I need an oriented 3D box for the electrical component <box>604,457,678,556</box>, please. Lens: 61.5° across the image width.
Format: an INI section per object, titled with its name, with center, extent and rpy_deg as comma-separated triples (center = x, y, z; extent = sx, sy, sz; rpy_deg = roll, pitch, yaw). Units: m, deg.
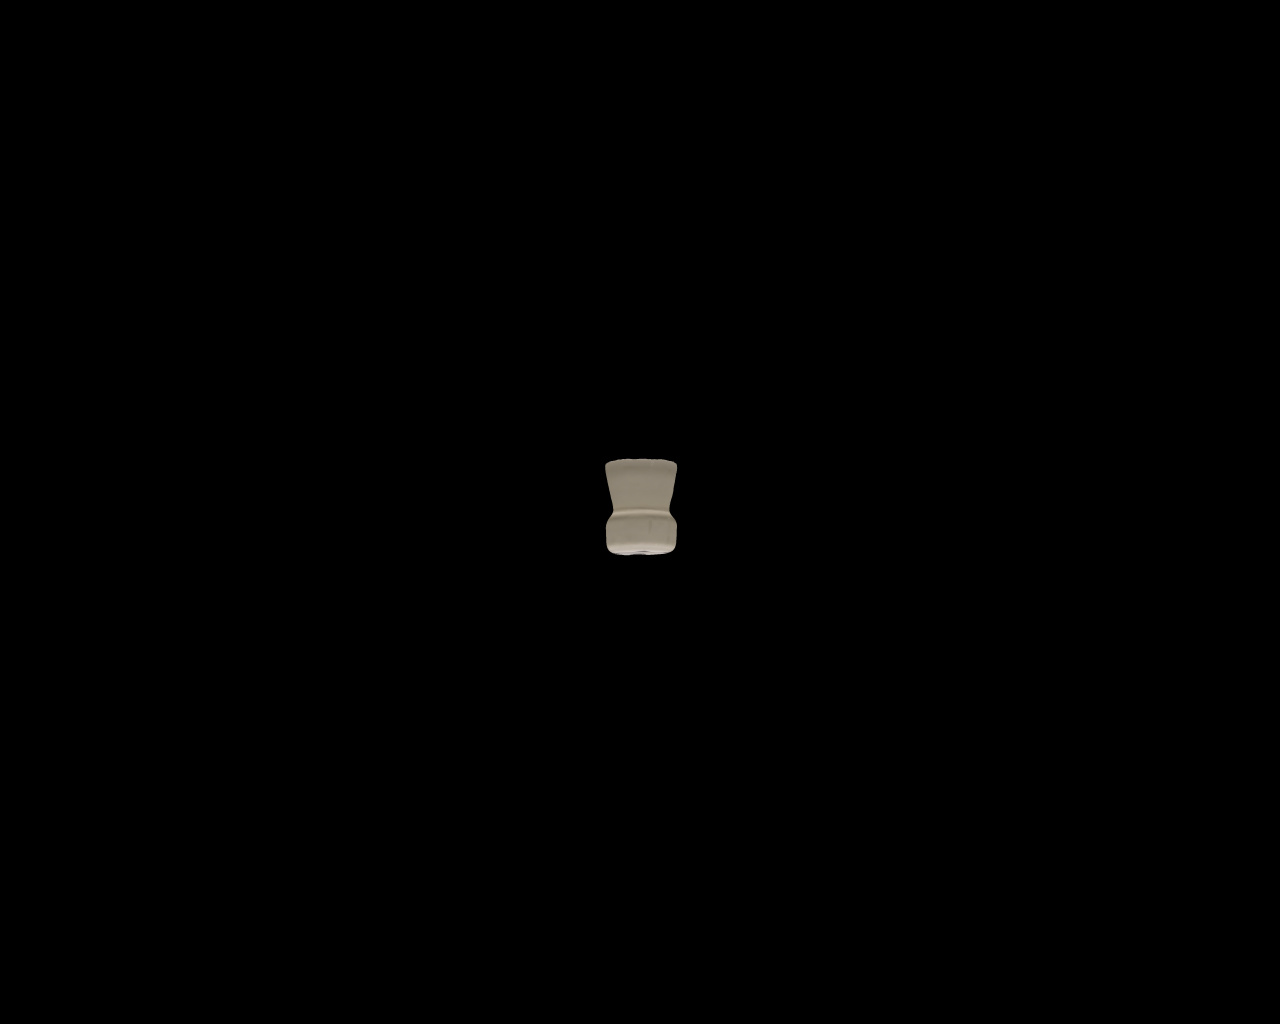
[electrical component]
center = 0.001, -0.003, 0.650
extent = 0.045, 0.055, 0.045
rpy_deg = 0, -7, 0
